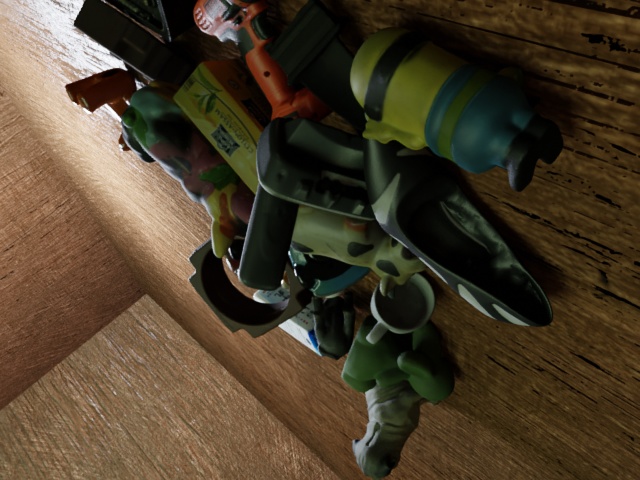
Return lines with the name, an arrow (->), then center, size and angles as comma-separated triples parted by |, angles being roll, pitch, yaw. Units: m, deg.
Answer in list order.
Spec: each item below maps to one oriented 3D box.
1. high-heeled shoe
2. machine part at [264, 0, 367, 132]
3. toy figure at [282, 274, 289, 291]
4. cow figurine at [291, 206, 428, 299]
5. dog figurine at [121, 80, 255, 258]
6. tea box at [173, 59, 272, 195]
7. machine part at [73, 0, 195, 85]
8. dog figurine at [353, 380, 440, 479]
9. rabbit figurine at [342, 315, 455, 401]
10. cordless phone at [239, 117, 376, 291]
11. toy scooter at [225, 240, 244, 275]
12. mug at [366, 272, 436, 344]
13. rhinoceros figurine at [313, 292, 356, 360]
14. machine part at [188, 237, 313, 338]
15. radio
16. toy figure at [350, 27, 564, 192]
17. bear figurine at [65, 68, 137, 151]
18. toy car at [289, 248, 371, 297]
high-heeled shoe -> 0.134, -0.007, 0.521 | 0.248, 0.086, 0.145 | 45, 178, -35
machine part -> 0.019, -0.159, 0.519 | 0.139, 0.084, 0.039 | 46, -166, -10
toy figure -> -0.074, 0.053, 1.048 | 0.154, 0.058, 0.064 | 48, -162, -2
cow figurine -> 0.046, 0.000, 0.667 | 0.195, 0.085, 0.127 | 13, 141, 19
dog figurine -> -0.154, -0.087, 0.705 | 0.191, 0.108, 0.219 | 20, -144, -50
tea box -> -0.091, -0.144, 0.688 | 0.068, 0.098, 0.169 | -38, 95, 27
machine part -> -0.261, -0.272, 0.772 | 0.179, 0.056, 0.179 | 34, -176, -3
dog figurine -> 0.101, 0.290, 0.934 | 0.173, 0.190, 0.121 | 34, 153, 34
rabbit figurine -> 0.137, 0.183, 0.842 | 0.170, 0.121, 0.159 | 24, 145, 10
cordless phone -> -0.006, -0.028, 0.573 | 0.146, 0.184, 0.089 | 14, -178, -24
toy scooter -> -0.177, 0.007, 1.130 | 0.135, 0.075, 0.183 | 56, 171, 26
mug -> 0.105, 0.101, 0.747 | 0.081, 0.109, 0.107 | 33, 169, 9
rhinoceros figurine -> 0.029, 0.149, 0.940 | 0.190, 0.073, 0.112 | -85, -14, -83
machine part -> -0.120, 0.061, 0.981 | 0.201, 0.087, 0.201 | -34, 100, 28
radio -> -0.242, -0.355, 0.673 | 0.230, 0.073, 0.131 | 38, 155, 24
toy figure -> 0.104, -0.112, 0.435 | 0.180, 0.082, 0.089 | 38, 144, 35
bear figurine -> -0.395, -0.236, 1.075 | 0.120, 0.132, 0.195 | 33, 147, 42
toy car -> -0.002, -0.002, 0.774 | 0.161, 0.109, 0.103 | 60, 178, 2
